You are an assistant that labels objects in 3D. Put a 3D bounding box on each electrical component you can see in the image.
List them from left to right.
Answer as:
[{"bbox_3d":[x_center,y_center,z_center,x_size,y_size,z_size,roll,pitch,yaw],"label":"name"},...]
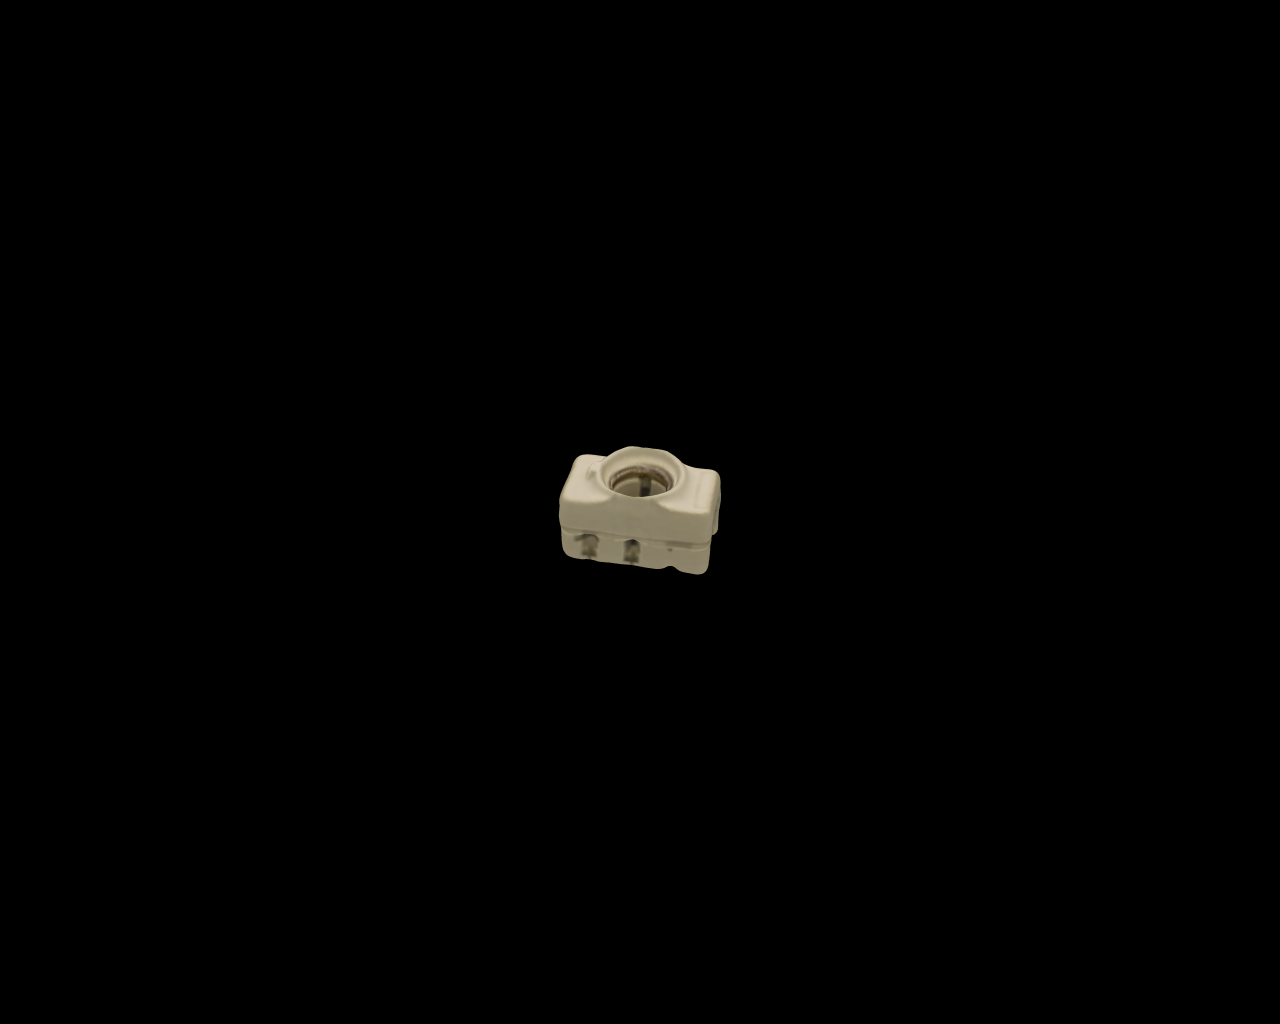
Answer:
[{"bbox_3d":[0.001,-0.003,0.650,0.089,0.055,0.050,7,40,9],"label":"electrical component"}]
